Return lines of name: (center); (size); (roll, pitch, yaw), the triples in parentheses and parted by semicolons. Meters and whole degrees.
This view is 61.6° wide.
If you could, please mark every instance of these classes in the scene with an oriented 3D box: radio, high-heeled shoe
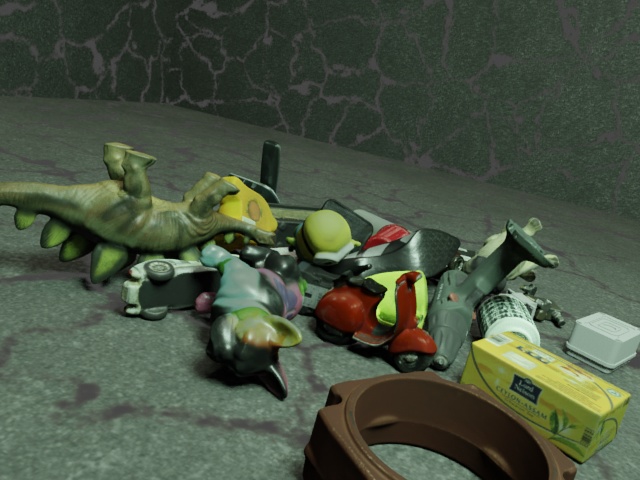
radio: (-0.033, -0.024, 1.141); (0.229, 0.073, 0.131); (1, 19, -29)
high-heeled shoe: (0.121, 0.042, 0.946); (0.249, 0.086, 0.145); (-9, -8, -31)

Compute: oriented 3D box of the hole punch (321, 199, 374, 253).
hole punch: (0.026, 0.000, 1.032); (0.142, 0.116, 0.092); (35, -14, -4)

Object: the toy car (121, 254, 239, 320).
toy car: (-0.182, 0.062, 0.760); (0.201, 0.073, 0.056); (-4, 26, -42)

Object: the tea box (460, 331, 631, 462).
tea box: (0.276, 0.186, 0.670); (0.098, 0.068, 0.170); (-4, 23, -40)

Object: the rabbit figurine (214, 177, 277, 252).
rabbit figurine: (-0.176, -0.032, 0.988); (0.173, 0.122, 0.162); (-16, -14, 28)

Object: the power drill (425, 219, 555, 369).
power drill: (0.242, 0.076, 0.797); (0.086, 0.207, 0.232); (37, 21, 0)

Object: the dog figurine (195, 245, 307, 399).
dog figurine: (-0.067, 0.097, 0.677); (0.191, 0.108, 0.219); (3, 23, -35)

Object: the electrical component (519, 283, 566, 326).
electrical component: (0.418, 0.121, 1.020); (0.078, 0.045, 0.102); (12, 17, 6)

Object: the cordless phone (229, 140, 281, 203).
cordless phone: (-0.160, -0.159, 1.310); (0.147, 0.184, 0.089); (23, 24, 32)

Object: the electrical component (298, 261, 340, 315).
electrical component: (-0.026, 0.072, 0.830); (0.119, 0.074, 0.048); (19, 17, 9)

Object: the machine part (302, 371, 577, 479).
machine part: (0.103, 0.202, 0.474); (0.201, 0.087, 0.202); (2, 20, -31)

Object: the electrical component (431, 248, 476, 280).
electrical component: (0.271, 0.052, 1.127); (0.115, 0.058, 0.134); (12, 17, 9)

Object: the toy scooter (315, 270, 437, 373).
toy scooter: (0.079, 0.092, 0.732); (0.184, 0.135, 0.075); (19, 20, 27)

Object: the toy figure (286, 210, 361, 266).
toy figure: (-0.005, -0.001, 0.888); (0.089, 0.082, 0.180); (50, -11, -11)

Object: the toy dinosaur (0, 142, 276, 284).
toy dinosaur: (-0.282, -0.034, 0.774); (0.471, 0.198, 0.105); (15, 5, -27)

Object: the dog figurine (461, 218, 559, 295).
dog figurine: (0.317, 0.048, 1.010); (0.190, 0.172, 0.121); (-21, 73, -21)

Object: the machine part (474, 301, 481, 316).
machine part: (0.246, 0.104, 0.978); (0.084, 0.039, 0.139); (6, 17, 9)

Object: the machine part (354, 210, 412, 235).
machine part: (0.135, -0.008, 1.202); (0.079, 0.079, 0.244); (-3, 21, -40)

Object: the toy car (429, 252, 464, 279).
toy car: (0.184, 0.059, 1.004); (0.202, 0.053, 0.089); (-20, 26, -36)
